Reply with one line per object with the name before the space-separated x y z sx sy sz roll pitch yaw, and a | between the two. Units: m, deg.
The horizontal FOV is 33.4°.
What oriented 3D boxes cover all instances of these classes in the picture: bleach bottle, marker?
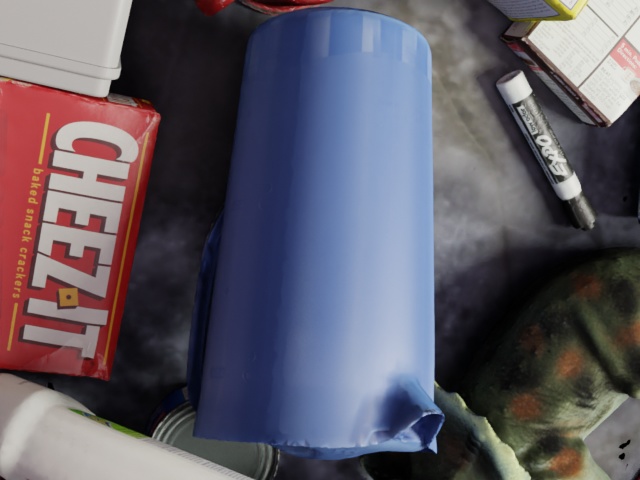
bleach bottle | -0.099 0.137 0.591 0.251 0.102 0.068 24 75 8
marker | 0.153 -0.057 0.709 0.020 0.020 0.121 -34 107 -5

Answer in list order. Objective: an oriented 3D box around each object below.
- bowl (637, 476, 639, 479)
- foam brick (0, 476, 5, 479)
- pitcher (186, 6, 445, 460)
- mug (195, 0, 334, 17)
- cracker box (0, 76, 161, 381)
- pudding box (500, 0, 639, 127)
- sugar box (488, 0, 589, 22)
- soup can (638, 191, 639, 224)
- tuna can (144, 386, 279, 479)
bowl | 0.304 0.223 0.787 0.162 0.055 0.162 -3 102 -14
foam brick | -0.217 0.150 0.646 0.051 0.053 0.078 -4 101 -13
pitcher | -0.004 0.001 0.608 0.149 0.145 0.243 3 79 2
mug | -0.023 -0.168 0.610 0.117 0.081 0.093 -37 108 -4
cracker box | -0.211 -0.017 0.601 0.213 0.072 0.164 10 101 -16
pudding box | 0.187 -0.143 0.690 0.090 0.039 0.113 41 88 -17
sugar box | 0.077 -0.197 0.622 0.176 0.093 0.048 37 90 -18
soup can | 0.250 -0.057 0.707 0.068 0.068 0.102 1 102 -14
tuna can | -0.071 0.135 0.688 0.086 0.034 0.086 -3 102 -13
